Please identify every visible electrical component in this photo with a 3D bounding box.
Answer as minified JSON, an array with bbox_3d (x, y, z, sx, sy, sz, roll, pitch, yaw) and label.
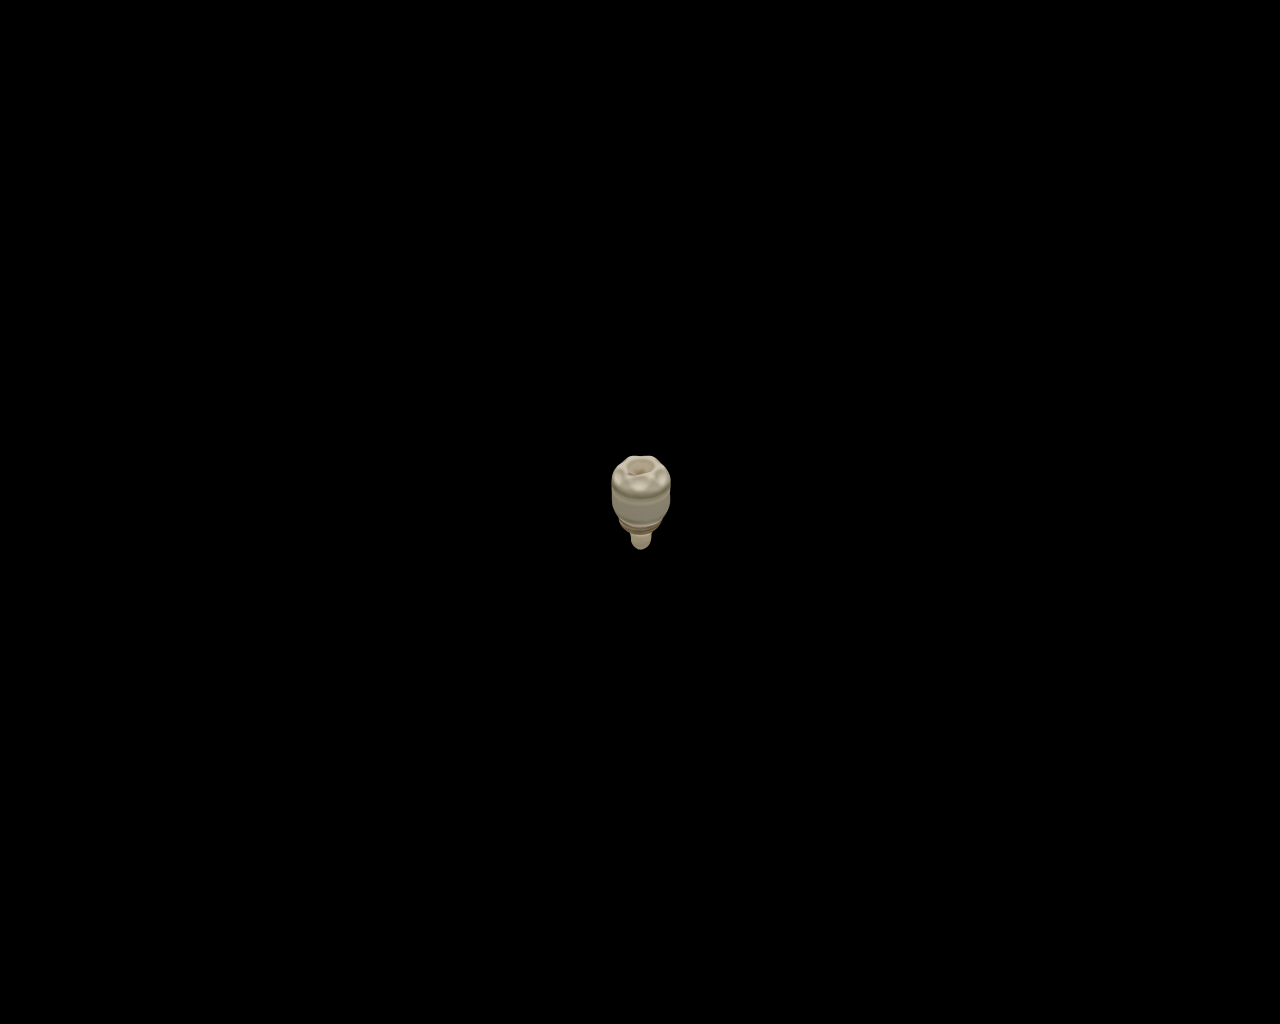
[{"bbox_3d":[0.001,-0.003,0.650,0.035,0.061,0.035,0,34,0],"label":"electrical component"}]
